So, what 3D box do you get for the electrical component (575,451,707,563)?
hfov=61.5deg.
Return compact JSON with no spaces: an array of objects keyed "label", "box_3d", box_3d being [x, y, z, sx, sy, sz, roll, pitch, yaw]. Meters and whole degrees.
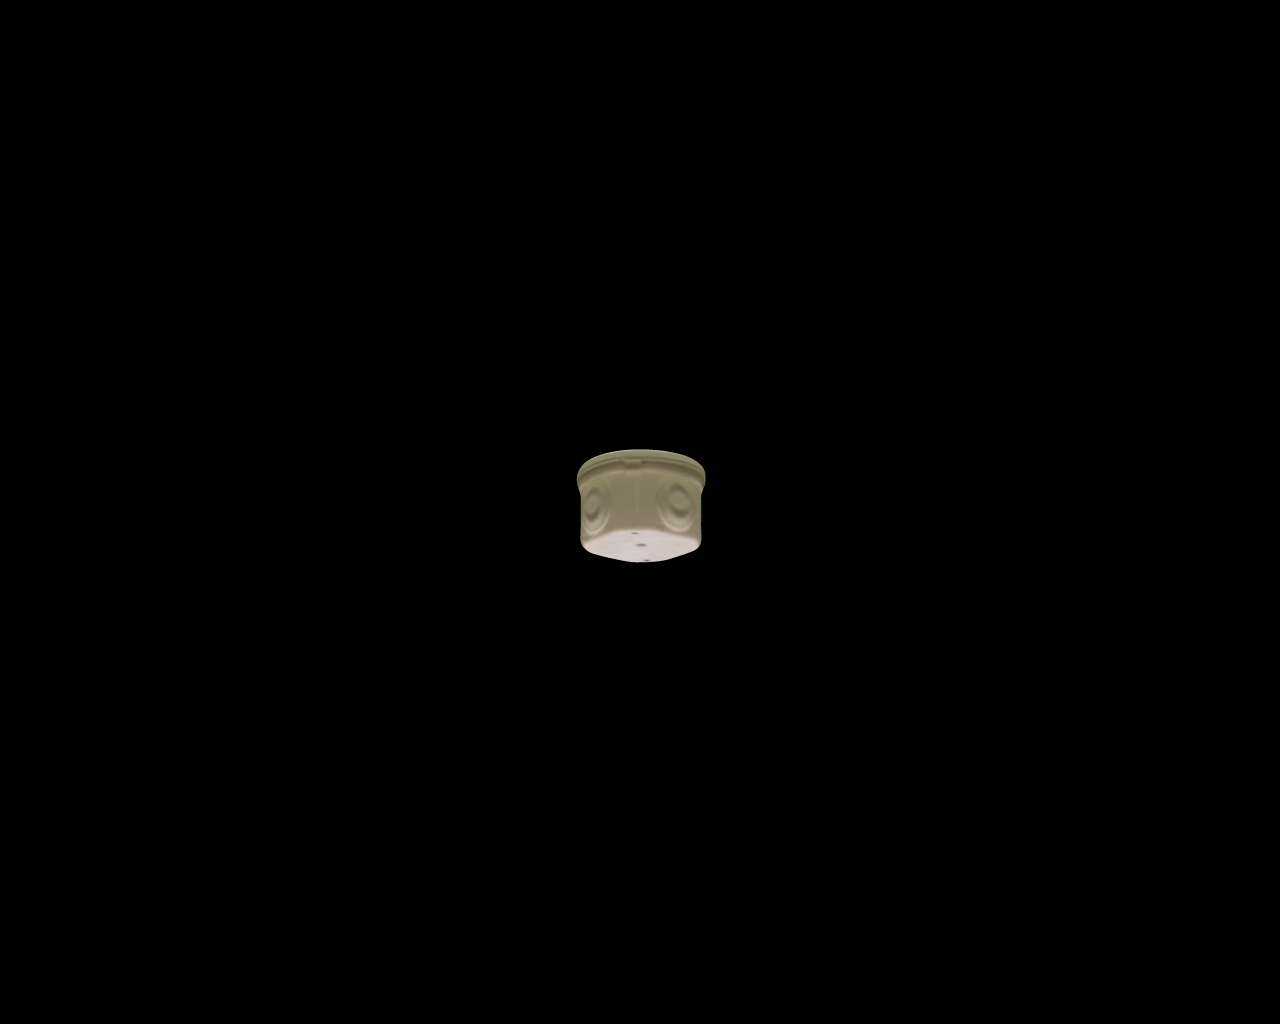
[{"label":"electrical component","box_3d":[0.001,-0.003,0.650,0.080,0.051,0.080,0,-18,0]}]
